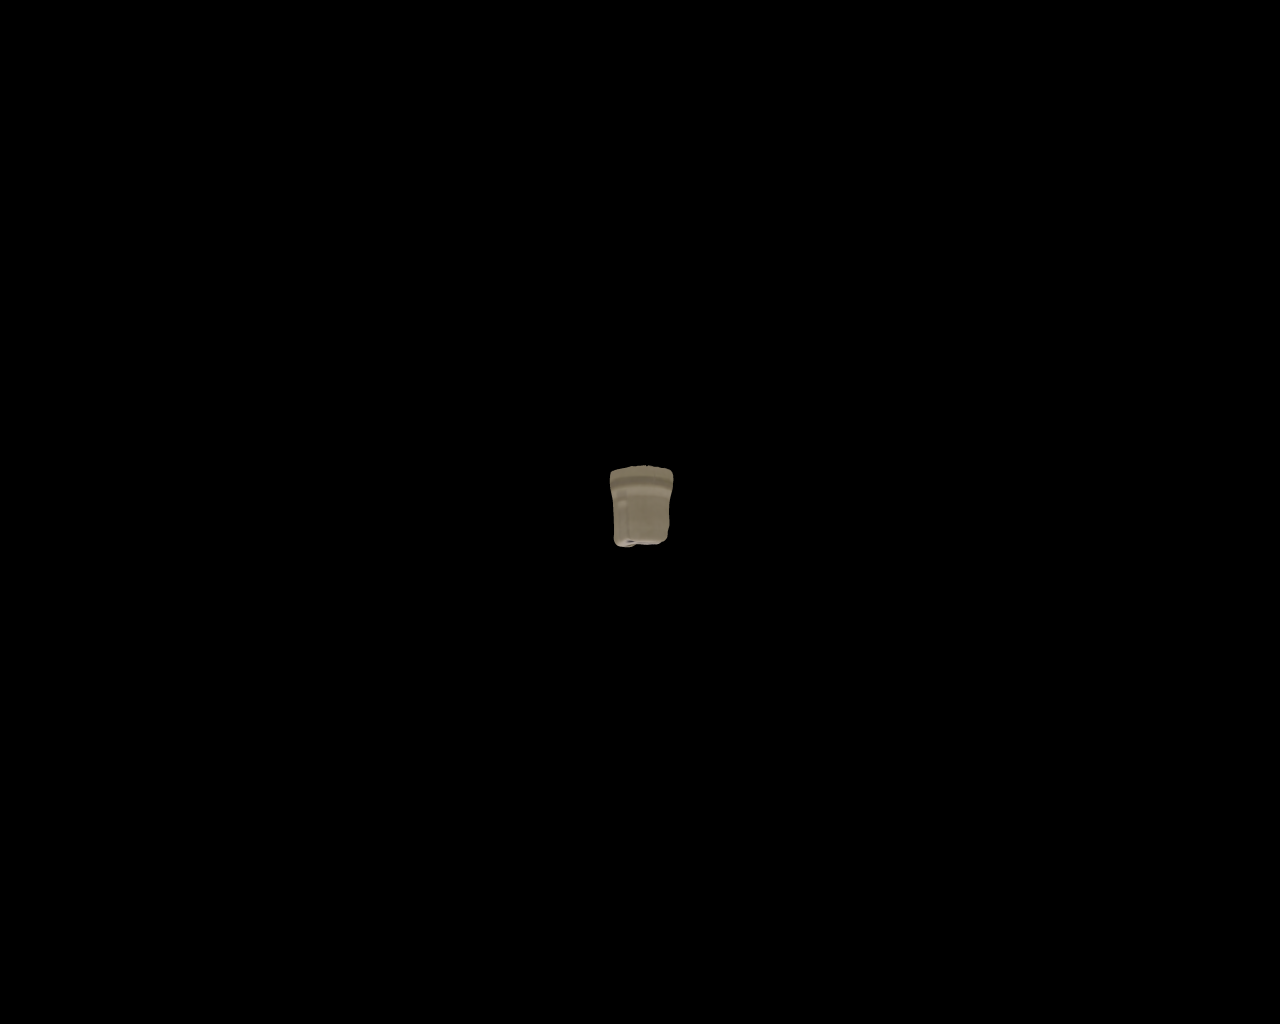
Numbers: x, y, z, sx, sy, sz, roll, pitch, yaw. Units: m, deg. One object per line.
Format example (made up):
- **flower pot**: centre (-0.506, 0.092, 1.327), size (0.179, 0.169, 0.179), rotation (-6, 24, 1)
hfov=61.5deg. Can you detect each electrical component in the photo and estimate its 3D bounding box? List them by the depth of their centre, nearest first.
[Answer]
- **electrical component**: centre (0.001, -0.003, 0.650), size (0.040, 0.046, 0.040), rotation (0, -12, 0)
